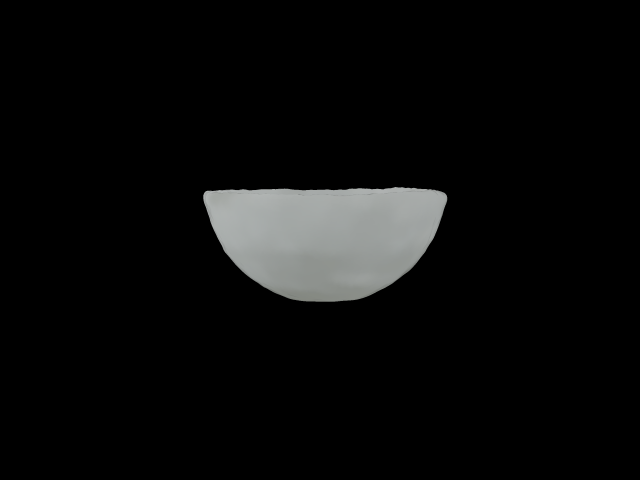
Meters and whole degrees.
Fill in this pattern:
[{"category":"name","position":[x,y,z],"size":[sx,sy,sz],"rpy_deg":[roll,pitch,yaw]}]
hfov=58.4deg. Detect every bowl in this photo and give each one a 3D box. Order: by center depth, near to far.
[{"category":"bowl","position":[0.004,0.001,0.400],"size":[0.167,0.075,0.167],"rpy_deg":[0,6,0]}]
